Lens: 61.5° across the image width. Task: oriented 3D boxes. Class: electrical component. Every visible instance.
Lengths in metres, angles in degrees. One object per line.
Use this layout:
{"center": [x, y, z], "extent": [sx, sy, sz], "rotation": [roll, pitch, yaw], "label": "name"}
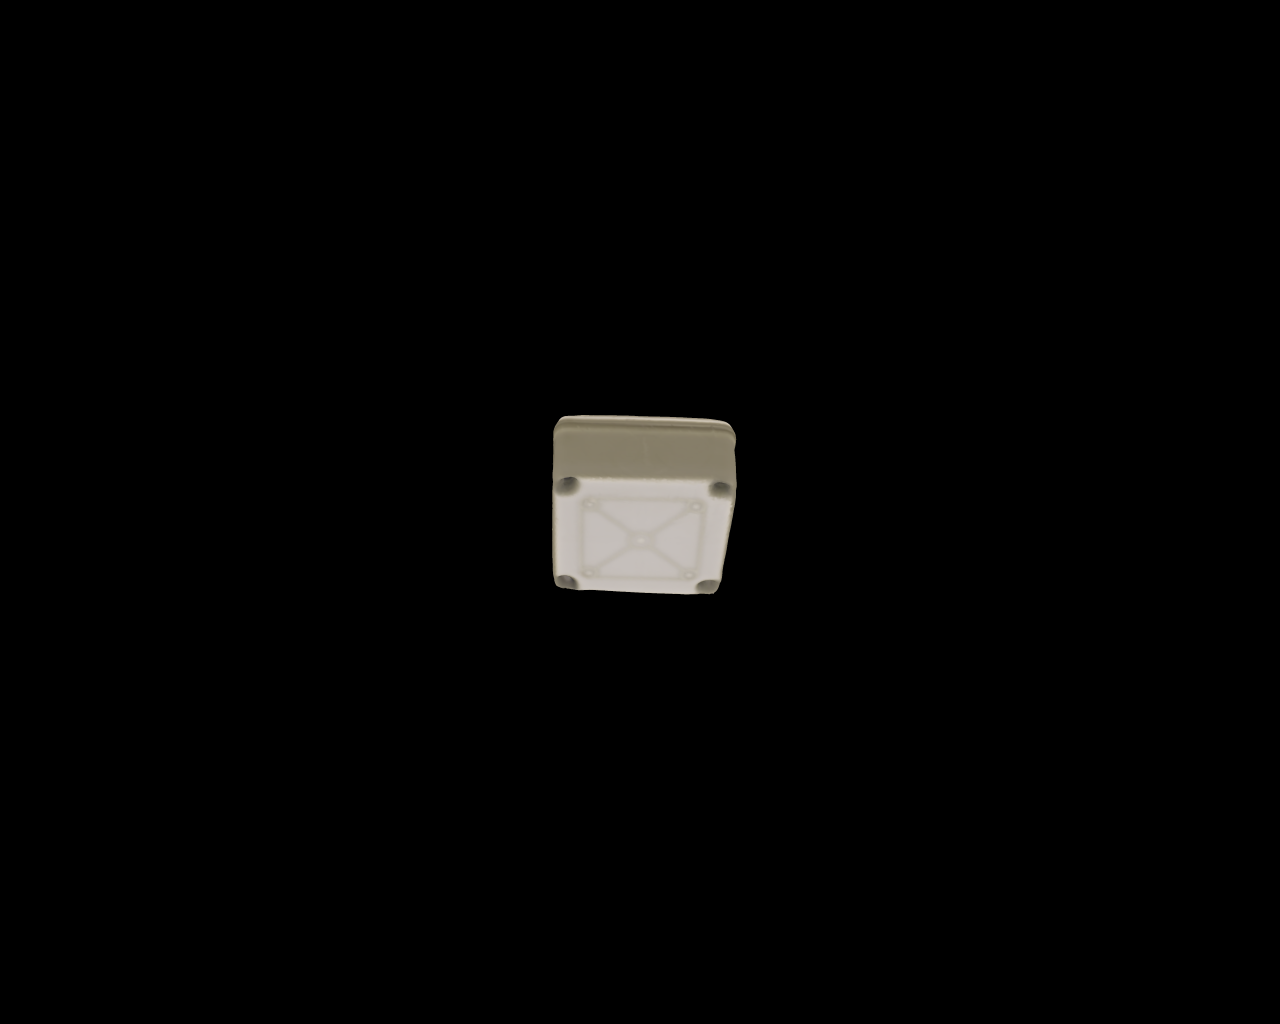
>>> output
{"center": [0.001, -0.003, 0.650], "extent": [0.109, 0.056, 0.108], "rotation": [2, -43, -2], "label": "electrical component"}
